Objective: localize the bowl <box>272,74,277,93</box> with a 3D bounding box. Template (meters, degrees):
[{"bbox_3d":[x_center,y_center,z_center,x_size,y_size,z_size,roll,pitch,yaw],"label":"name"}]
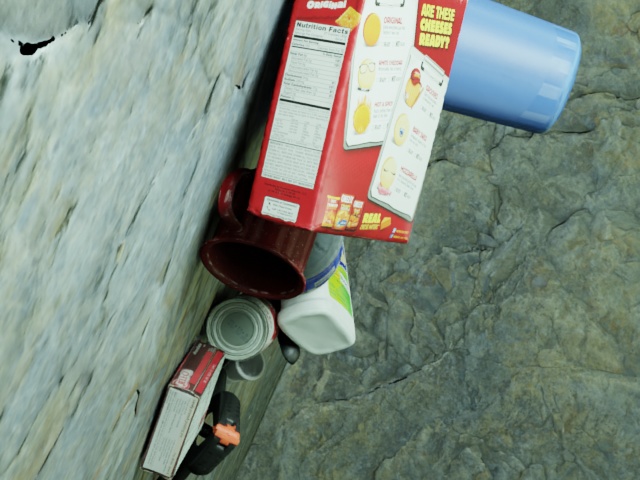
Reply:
[{"bbox_3d":[0.007,-0.123,0.917,0.161,0.055,0.162,-31,129,-48],"label":"bowl"}]

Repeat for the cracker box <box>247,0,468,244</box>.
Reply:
[{"bbox_3d":[0.032,-0.110,0.839,0.163,0.072,0.214,6,98,-59],"label":"cracker box"}]

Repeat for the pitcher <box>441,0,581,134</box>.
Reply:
[{"bbox_3d":[0.131,-0.191,1.086,0.149,0.243,0.145,-72,180,-54],"label":"pitcher"}]

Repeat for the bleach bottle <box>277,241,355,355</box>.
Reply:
[{"bbox_3d":[-0.008,0.002,1.238,0.102,0.068,0.251,49,30,-49],"label":"bleach bottle"}]

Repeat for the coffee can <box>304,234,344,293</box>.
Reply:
[{"bbox_3d":[-0.027,-0.002,1.076,0.140,0.103,0.103,84,29,-82],"label":"coffee can"}]

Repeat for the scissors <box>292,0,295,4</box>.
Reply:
[{"bbox_3d":[0.004,-0.212,0.898,0.096,0.016,0.201,110,6,-48],"label":"scissors"}]

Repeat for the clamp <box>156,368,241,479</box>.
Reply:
[{"bbox_3d":[-0.123,0.204,1.186,0.210,0.036,0.164,-35,-149,64],"label":"clamp"}]

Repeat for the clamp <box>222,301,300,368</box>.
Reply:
[{"bbox_3d":[-0.054,0.078,1.254,0.039,0.120,0.171,49,54,-49],"label":"clamp"}]

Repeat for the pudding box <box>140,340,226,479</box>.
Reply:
[{"bbox_3d":[-0.137,0.170,1.070,0.090,0.039,0.114,-61,172,-63],"label":"pudding box"}]

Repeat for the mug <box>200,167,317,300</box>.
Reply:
[{"bbox_3d":[-0.050,-0.014,0.898,0.117,0.093,0.081,51,47,-43],"label":"mug"}]

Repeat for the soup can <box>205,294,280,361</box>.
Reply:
[{"bbox_3d":[-0.082,0.092,1.143,0.102,0.068,0.068,9,104,-86],"label":"soup can"}]
